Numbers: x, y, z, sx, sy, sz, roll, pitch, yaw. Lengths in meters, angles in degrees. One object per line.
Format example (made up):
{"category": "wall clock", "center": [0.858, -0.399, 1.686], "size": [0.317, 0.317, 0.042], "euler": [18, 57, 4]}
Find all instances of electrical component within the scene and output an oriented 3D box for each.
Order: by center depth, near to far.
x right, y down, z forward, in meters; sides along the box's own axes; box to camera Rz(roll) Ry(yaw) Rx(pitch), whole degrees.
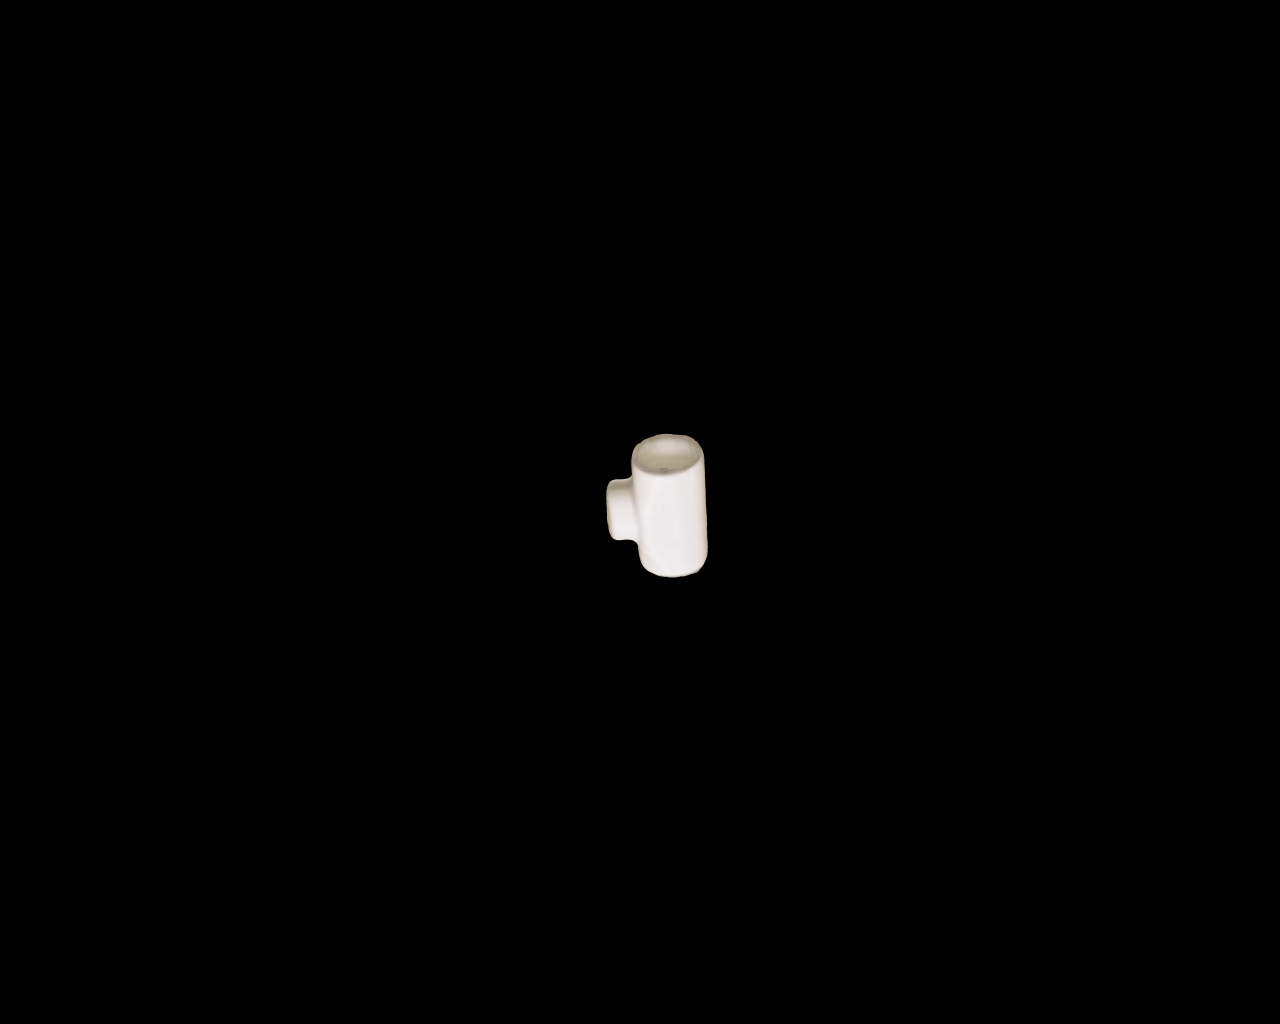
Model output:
{"category": "electrical component", "center": [0.001, -0.003, 0.650], "size": [0.079, 0.077, 0.044], "euler": [-3, 36, 2]}
